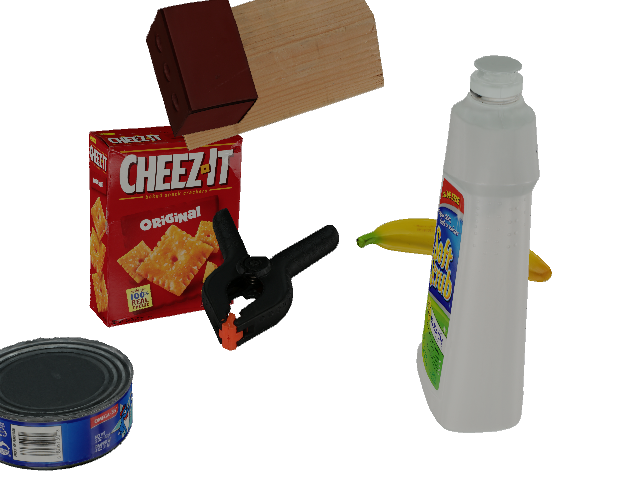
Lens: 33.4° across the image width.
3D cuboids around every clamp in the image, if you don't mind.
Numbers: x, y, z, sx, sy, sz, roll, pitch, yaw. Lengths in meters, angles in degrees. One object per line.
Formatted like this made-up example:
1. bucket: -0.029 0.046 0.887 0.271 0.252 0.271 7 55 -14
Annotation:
1. clamp: -0.066 0.027 0.950 0.120 0.039 0.171 10 36 20

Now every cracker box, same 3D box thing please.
1. cracker box: -0.177 -0.019 1.222 0.163 0.214 0.072 -8 25 -30

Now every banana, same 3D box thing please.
1. banana: 0.140 0.009 1.100 0.198 0.037 0.069 9 36 12

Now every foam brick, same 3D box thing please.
1. foam brick: -0.083 -0.120 0.739 0.051 0.078 0.053 -14 -9 -21

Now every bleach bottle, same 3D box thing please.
1. bleach bottle: 0.104 0.000 0.696 0.068 0.251 0.102 -3 30 -4

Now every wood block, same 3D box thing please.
1. wood block: -0.052 -0.178 1.054 0.206 0.091 0.090 -19 46 -6

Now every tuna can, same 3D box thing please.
1. tuna can: -0.144 0.087 0.575 0.086 0.034 0.086 2 23 -1
